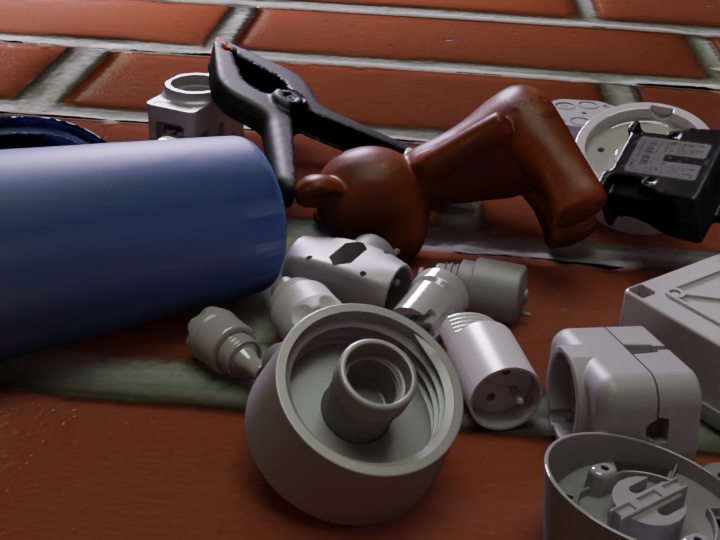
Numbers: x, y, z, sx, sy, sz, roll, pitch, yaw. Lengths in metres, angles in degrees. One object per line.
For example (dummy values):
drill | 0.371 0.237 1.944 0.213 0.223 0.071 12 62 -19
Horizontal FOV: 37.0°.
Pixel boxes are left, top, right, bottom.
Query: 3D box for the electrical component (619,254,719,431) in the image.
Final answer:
electrical component | 0.232 0.043 0.658 0.109 0.056 0.109 -17 34 -31

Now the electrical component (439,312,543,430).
electrical component | 0.075 0.054 0.640 0.043 0.043 0.081 -3 29 -10

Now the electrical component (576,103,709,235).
electrical component | 0.226 -0.076 0.859 0.108 0.060 0.108 -5 48 6

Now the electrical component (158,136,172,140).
electrical component | -0.139 -0.070 0.848 0.077 0.043 0.079 19 34 27

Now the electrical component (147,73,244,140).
electrical component | -0.146 -0.141 0.963 0.050 0.055 0.089 14 31 20

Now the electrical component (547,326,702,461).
electrical component | 0.140 0.069 0.593 0.059 0.053 0.095 -1 17 -7

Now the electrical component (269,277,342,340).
electrical component | -0.037 0.025 0.683 0.043 0.043 0.062 -12 31 -24

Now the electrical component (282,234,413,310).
electrical component | 0.000 0.000 0.731 0.077 0.043 0.079 16 32 24

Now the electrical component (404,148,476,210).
electrical component | 0.065 -0.071 0.870 0.065 0.044 0.044 12 30 7

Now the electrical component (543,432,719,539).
electrical component | 0.133 0.118 0.506 0.099 0.064 0.099 2 29 -1

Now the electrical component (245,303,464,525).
electrical component | 0.001 0.067 0.547 0.108 0.060 0.108 10 52 -13

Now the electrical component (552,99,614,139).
electrical component | 0.194 -0.115 0.947 0.080 0.051 0.080 2 29 -1

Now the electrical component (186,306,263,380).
electrical component | -0.077 0.048 0.648 0.035 0.035 0.061 -21 38 -36

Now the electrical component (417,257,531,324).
electrical component | 0.077 0.011 0.721 0.078 0.040 0.040 11 30 15

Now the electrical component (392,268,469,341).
electrical component | 0.043 0.026 0.692 0.040 0.040 0.046 17 37 24

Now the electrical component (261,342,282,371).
electrical component | -0.023 0.060 0.622 0.062 0.048 0.048 -14 32 -41
